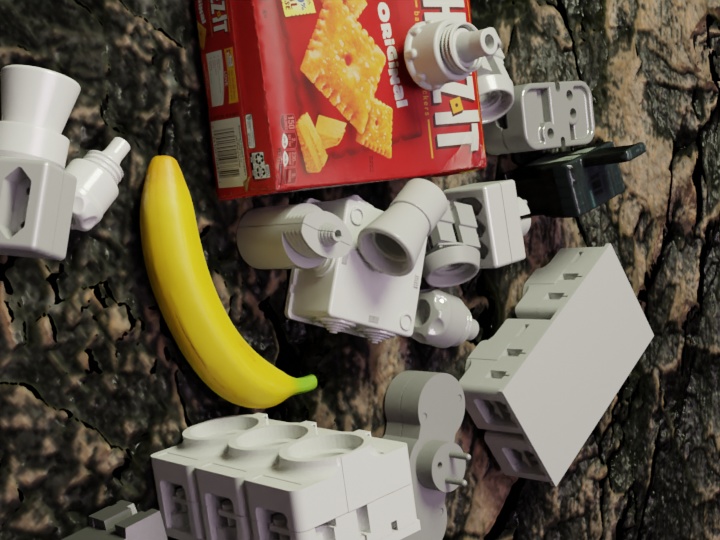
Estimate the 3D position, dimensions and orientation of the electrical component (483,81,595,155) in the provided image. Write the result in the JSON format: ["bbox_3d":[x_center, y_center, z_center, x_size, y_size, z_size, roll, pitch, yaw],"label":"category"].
[{"bbox_3d":[0.144,-0.127,0.903,0.095,0.059,0.053,-11,97,-42],"label":"electrical component"}]

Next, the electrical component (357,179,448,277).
[{"bbox_3d":[0.033,-0.033,0.746,0.065,0.044,0.044,-53,122,-35],"label":"electrical component"}]

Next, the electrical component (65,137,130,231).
[{"bbox_3d":[-0.159,-0.054,0.643,0.035,0.035,0.061,49,56,-30],"label":"electrical component"}]

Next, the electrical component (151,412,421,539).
[{"bbox_3d":[-0.050,0.131,0.661,0.089,0.150,0.061,-14,100,-42],"label":"electrical component"}]

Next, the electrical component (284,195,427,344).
[{"bbox_3d":[0.000,0.000,0.777,0.100,0.048,0.099,17,78,-41],"label":"electrical component"}]

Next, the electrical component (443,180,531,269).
[{"bbox_3d":[0.114,-0.040,0.882,0.077,0.047,0.065,-16,99,-41],"label":"electrical component"}]

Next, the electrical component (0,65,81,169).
[{"bbox_3d":[-0.186,-0.083,0.611,0.045,0.045,0.055,16,79,-41],"label":"electrical component"}]

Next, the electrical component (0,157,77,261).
[{"bbox_3d":[-0.196,-0.032,0.589,0.076,0.083,0.047,41,55,-78],"label":"electrical component"}]

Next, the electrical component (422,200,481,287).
[{"bbox_3d":[0.065,-0.020,0.827,0.066,0.048,0.055,9,57,-37],"label":"electrical component"}]

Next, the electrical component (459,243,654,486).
[{"bbox_3d":[0.167,0.076,0.919,0.186,0.060,0.105,-48,119,-32],"label":"electrical component"}]

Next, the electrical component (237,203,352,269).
[{"bbox_3d":[-0.041,-0.022,0.718,0.043,0.081,0.043,1,89,-42],"label":"electrical component"}]

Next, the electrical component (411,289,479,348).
[{"bbox_3d":[0.067,0.040,0.841,0.062,0.043,0.043,19,76,-42],"label":"electrical component"}]

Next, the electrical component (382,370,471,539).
[{"bbox_3d":[0.054,0.146,0.806,0.052,0.074,0.138,19,77,-41],"label":"electrical component"}]

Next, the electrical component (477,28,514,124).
[{"bbox_3d":[0.093,-0.149,0.851,0.048,0.066,0.055,10,49,-42],"label":"electrical component"}]

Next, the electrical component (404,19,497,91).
[{"bbox_3d":[0.064,-0.150,0.733,0.048,0.062,0.048,2,87,-44],"label":"electrical component"}]
